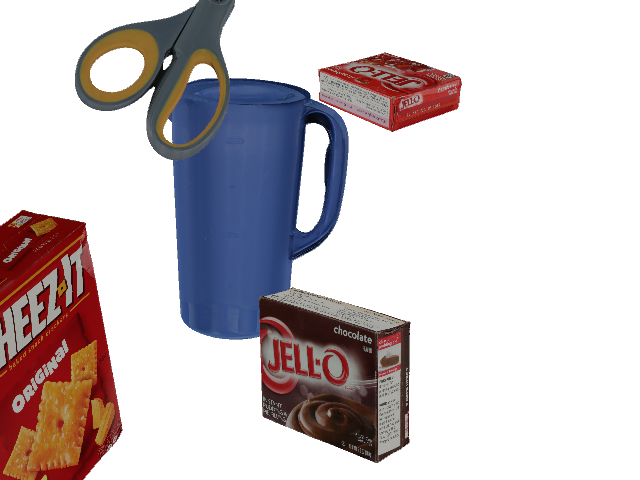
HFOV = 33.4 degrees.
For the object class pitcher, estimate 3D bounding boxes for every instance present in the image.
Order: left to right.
[{"bbox_3d":[-0.070,-0.031,1.034,0.144,0.243,0.149,-10,22,-33],"label":"pitcher"}]

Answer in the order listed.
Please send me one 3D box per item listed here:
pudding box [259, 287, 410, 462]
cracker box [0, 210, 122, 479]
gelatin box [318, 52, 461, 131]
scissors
[{"bbox_3d":[0.008,0.087,0.717,0.114,0.090,0.039,12,20,41],"label":"pudding box"},{"bbox_3d":[-0.232,0.110,0.826,0.072,0.214,0.164,9,32,20],"label":"cracker box"},{"bbox_3d":[0.054,-0.119,0.836,0.073,0.030,0.089,-21,33,-35],"label":"gelatin box"},{"bbox_3d":[-0.081,-0.138,0.626,0.096,0.201,0.016,12,-26,-5],"label":"scissors"}]
